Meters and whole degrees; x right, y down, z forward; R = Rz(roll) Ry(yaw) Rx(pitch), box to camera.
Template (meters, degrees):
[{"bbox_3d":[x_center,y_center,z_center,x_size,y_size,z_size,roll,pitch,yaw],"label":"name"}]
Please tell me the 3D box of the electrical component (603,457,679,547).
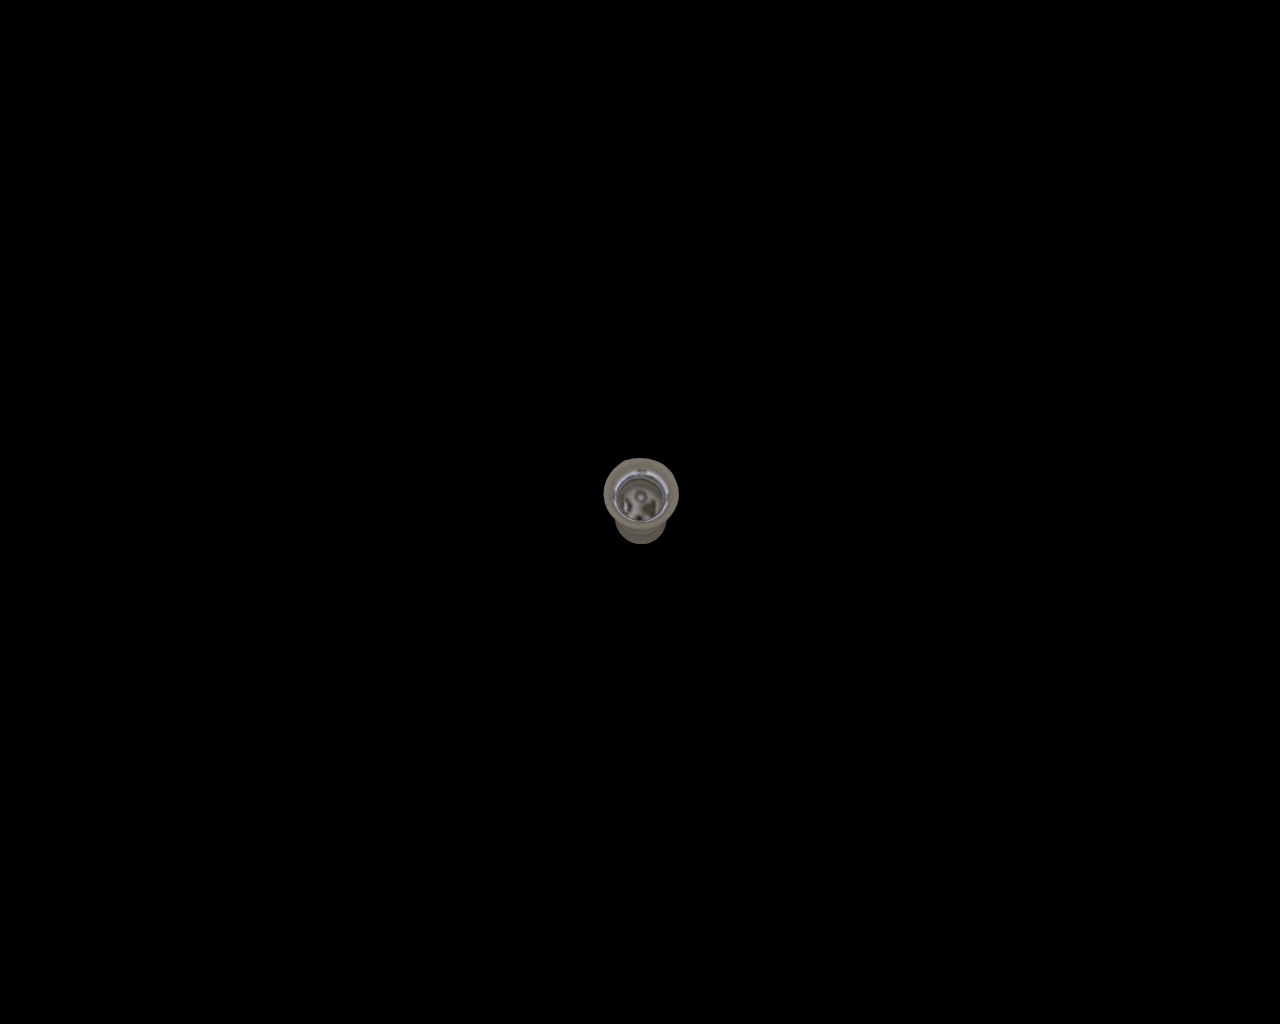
[{"bbox_3d":[0.001,-0.003,0.650,0.044,0.044,0.065,0,-16,0],"label":"electrical component"}]
